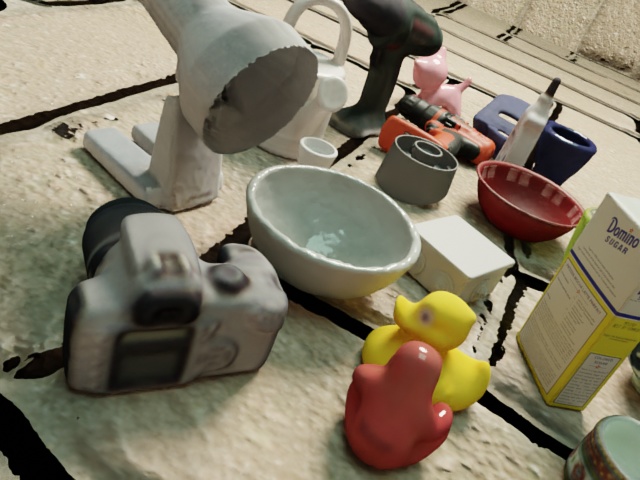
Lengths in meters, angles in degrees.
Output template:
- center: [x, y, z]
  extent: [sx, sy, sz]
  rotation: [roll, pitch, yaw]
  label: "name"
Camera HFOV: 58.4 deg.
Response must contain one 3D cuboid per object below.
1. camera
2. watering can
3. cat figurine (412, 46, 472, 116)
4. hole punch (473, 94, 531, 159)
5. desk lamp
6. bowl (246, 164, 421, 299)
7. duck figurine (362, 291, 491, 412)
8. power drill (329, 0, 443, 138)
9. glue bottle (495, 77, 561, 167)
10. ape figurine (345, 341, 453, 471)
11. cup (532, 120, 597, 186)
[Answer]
- center: [-0.110, 0.023, 0.412]
  extent: [0.144, 0.101, 0.136]
  rotation: [-1, 39, -31]
  label: "camera"
- center: [-0.014, -0.203, 0.712]
  extent: [0.101, 0.194, 0.172]
  rotation: [-15, 48, -43]
  label: "watering can"
- center: [0.216, -0.290, 1.048]
  extent: [0.128, 0.118, 0.067]
  rotation: [14, 33, -13]
  label: "cat figurine"
- center: [0.327, -0.195, 1.001]
  extent: [0.108, 0.091, 0.101]
  rotation: [37, 35, 22]
  label: "hole punch"
- center: [-0.119, -0.133, 0.528]
  extent: [0.202, 0.213, 0.118]
  rotation: [38, 36, 24]
  label: "desk lamp"
- center: [0.005, 0.002, 0.536]
  extent: [0.167, 0.075, 0.167]
  rotation: [16, 33, -10]
  label: "bowl"
- center: [0.095, 0.083, 0.462]
  extent: [0.104, 0.086, 0.077]
  rotation: [25, 32, 4]
  label: "duck figurine"
- center: [0.085, -0.259, 0.840]
  extent: [0.075, 0.208, 0.230]
  rotation: [40, 37, 27]
  label: "power drill"
- center: [0.322, -0.170, 0.884]
  extent: [0.037, 0.173, 0.078]
  rotation: [24, 32, 3]
  label: "glue bottle"
- center: [0.058, 0.108, 0.397]
  extent: [0.077, 0.092, 0.076]
  rotation: [37, 35, 23]
  label: "ape figurine"
- center: [0.387, -0.140, 0.953]
  extent: [0.092, 0.095, 0.117]
  rotation: [11, 34, -17]
  label: "cup"
